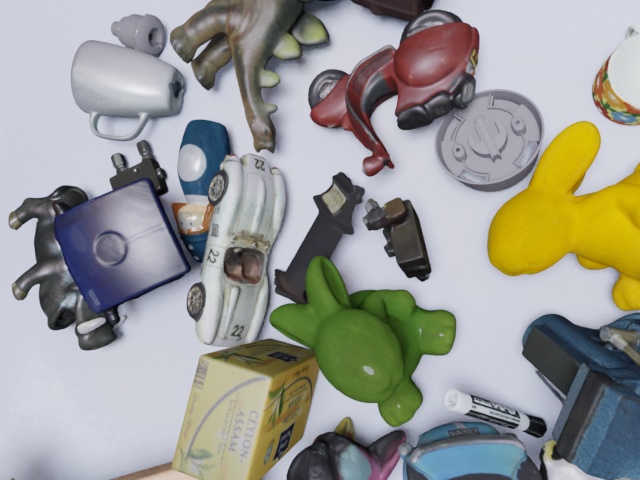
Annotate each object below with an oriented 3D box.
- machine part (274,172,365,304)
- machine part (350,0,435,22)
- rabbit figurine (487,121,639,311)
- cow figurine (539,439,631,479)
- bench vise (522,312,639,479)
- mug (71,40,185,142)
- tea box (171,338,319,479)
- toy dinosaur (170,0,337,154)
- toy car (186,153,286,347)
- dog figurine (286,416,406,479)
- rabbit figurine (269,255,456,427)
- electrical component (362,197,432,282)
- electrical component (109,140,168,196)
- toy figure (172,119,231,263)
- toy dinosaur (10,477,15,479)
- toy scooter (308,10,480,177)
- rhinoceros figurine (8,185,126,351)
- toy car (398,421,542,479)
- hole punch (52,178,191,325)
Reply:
[{"bbox_3d":[-0.001,-0.002,0.551,0.039,0.084,0.138,24,102,-26],"label":"machine part"},{"bbox_3d":[0.093,-0.322,0.485,0.087,0.201,0.201,26,91,12],"label":"machine part"},{"bbox_3d":[0.233,-0.018,0.468,0.173,0.121,0.162,-7,79,13],"label":"rabbit figurine"},{"bbox_3d":[0.250,0.221,0.450,0.068,0.167,0.098,-55,34,6],"label":"cow figurine"},{"bbox_3d":[0.283,0.128,0.417,0.241,0.224,0.128,13,92,-13],"label":"bench vise"},{"bbox_3d":[-0.214,-0.166,0.608,0.107,0.080,0.109,8,81,5],"label":"mug"},{"bbox_3d":[-0.057,0.150,0.495,0.068,0.169,0.098,13,90,14],"label":"tea box"},{"bbox_3d":[-0.066,-0.324,0.580,0.199,0.105,0.471,-7,84,6],"label":"toy dinosaur"},{"bbox_3d":[-0.084,0.011,0.557,0.056,0.073,0.201,9,87,48],"label":"toy car"},{"bbox_3d":[0.027,0.284,0.499,0.109,0.191,0.219,-4,54,49],"label":"dog figurine"},{"bbox_3d":[0.041,0.083,0.478,0.159,0.170,0.121,39,94,13],"label":"rabbit figurine"},{"bbox_3d":[0.076,-0.003,0.518,0.045,0.102,0.078,-14,72,16],"label":"electrical component"},{"bbox_3d":[-0.209,-0.065,0.626,0.063,0.021,0.094,-23,80,10],"label":"electrical component"},{"bbox_3d":[-0.131,-0.052,0.591,0.064,0.058,0.154,0,86,52],"label":"toy figure"},{"bbox_3d":[-0.258,0.426,0.552,0.192,0.131,0.405,-44,83,7],"label":"toy dinosaur"},{"bbox_3d":[0.076,-0.134,0.525,0.184,0.075,0.135,-21,58,20],"label":"toy scooter"},{"bbox_3d":[-0.281,0.034,0.614,0.112,0.073,0.190,-17,79,0],"label":"rhinoceros figurine"},{"bbox_3d":[0.130,0.221,0.478,0.109,0.103,0.161,-9,108,6],"label":"toy car"},{"bbox_3d":[-0.201,0.007,0.550,0.116,0.092,0.142,-25,95,-22],"label":"hole punch"}]
